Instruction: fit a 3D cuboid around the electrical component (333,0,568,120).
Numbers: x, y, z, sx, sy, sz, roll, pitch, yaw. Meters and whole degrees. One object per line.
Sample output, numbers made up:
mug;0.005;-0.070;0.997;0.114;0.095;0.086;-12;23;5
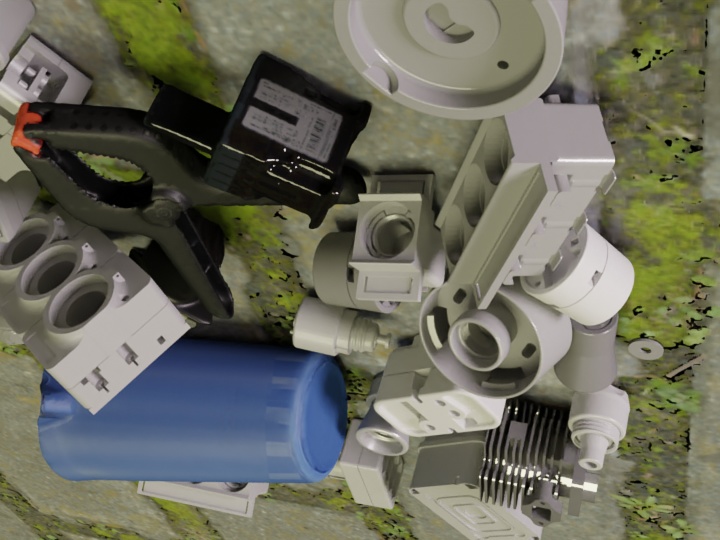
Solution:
electrical component;0.047;-0.130;0.508;0.108;0.060;0.108;13;146;9

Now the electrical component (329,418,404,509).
electrical component;-0.006;0.176;0.992;0.076;0.047;0.083;7;145;18

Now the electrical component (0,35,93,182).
electrical component;-0.217;-0.100;0.692;0.056;0.050;0.089;37;142;-26

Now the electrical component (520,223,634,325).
electrical component;0.135;0.002;0.664;0.047;0.055;0.055;32;145;-26

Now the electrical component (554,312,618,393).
electrical component;0.156;0.048;0.733;0.044;0.044;0.065;9;141;14

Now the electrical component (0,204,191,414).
electrical component;-0.204;0.019;0.765;0.150;0.089;0.061;35;162;44

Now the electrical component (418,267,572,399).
electrical component;0.090;0.035;0.717;0.099;0.064;0.099;18;126;26

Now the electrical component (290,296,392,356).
electrical component;-0.015;0.045;0.813;0.078;0.040;0.040;12;146;10

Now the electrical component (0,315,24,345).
electrical component;-0.272;0.019;0.868;0.080;0.080;0.051;15;152;6

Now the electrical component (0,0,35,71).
electrical component;-0.262;-0.153;0.630;0.113;0.057;0.078;1;143;25

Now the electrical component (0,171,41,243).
electrical component;-0.275;-0.062;0.766;0.062;0.061;0.096;14;147;7

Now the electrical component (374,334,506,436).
electrical component;0.064;0.085;0.813;0.095;0.059;0.054;-14;135;40

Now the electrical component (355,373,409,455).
electrical component;0.025;0.118;0.885;0.045;0.055;0.045;13;146;9

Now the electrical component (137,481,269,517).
electrical component;-0.153;0.193;1.069;0.121;0.078;0.063;8;175;16

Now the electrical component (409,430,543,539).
electrical component;0.107;0.190;0.947;0.078;0.057;0.113;-16;134;41

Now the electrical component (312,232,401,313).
electrical component;0.000;0.000;0.728;0.047;0.055;0.055;4;144;28

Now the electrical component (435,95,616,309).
electrical component;0.091;-0.042;0.605;0.063;0.078;0.121;-1;150;-14

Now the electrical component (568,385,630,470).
electrical component;0.177;0.118;0.803;0.043;0.062;0.043;13;147;9

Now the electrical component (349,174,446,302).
electrical component;0.027;-0.017;0.677;0.042;0.081;0.064;2;166;24
